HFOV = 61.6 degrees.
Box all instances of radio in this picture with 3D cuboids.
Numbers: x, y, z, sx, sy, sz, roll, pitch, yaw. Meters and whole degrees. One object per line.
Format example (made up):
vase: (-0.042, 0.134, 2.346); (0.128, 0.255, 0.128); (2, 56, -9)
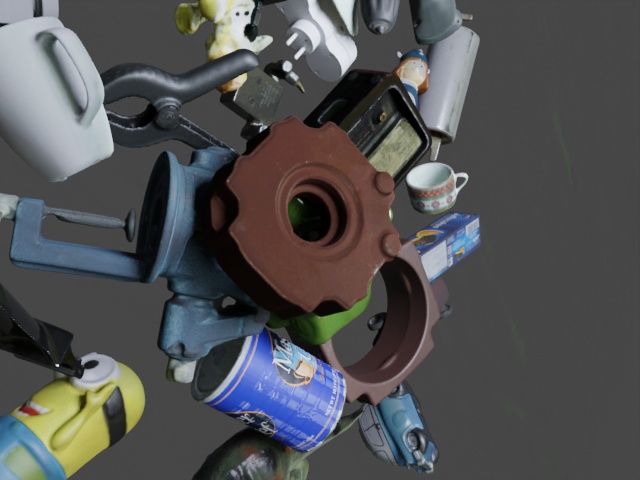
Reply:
radio: (0.028, -0.094, 0.660); (0.229, 0.073, 0.131); (-49, 131, -14)

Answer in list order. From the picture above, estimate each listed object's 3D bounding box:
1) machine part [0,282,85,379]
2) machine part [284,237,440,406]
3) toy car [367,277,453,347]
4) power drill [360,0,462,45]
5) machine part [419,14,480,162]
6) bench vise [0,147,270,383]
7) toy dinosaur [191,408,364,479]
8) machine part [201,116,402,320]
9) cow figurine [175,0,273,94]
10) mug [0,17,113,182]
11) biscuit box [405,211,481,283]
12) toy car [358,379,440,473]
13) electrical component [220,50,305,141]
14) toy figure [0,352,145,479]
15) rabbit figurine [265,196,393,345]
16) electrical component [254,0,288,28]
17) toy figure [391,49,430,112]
machine part: (-0.234, 0.060, 0.410); (0.039, 0.084, 0.138); (-55, 156, -35)
machine part: (0.058, 0.101, 0.732); (0.201, 0.087, 0.200); (-35, 112, -28)
toy car: (0.147, 0.126, 0.885); (0.202, 0.053, 0.089); (-38, 109, -35)
power drill: (0.107, -0.331, 0.695); (0.207, 0.086, 0.232); (9, 71, -48)
machine part: (0.190, -0.239, 0.836); (0.079, 0.079, 0.243); (19, 84, -48)
bench vise: (-0.162, 0.014, 0.480); (0.240, 0.129, 0.223); (11, 98, -28)
toy dinosaur: (-0.094, 0.299, 0.621); (0.405, 0.131, 0.191); (-50, 132, -36)
machine part: (-0.011, -0.020, 0.471); (0.179, 0.056, 0.179); (7, 76, -30)
cow figurine: (-0.093, -0.237, 0.536); (0.098, 0.068, 0.167); (-35, 124, -45)
mug: (-0.197, -0.103, 0.403); (0.107, 0.110, 0.081); (65, 32, -19)
biscuit box: (0.201, 0.011, 0.912); (0.203, 0.063, 0.059); (-27, 117, -42)
toy car: (0.114, 0.291, 0.842); (0.103, 0.162, 0.109); (-26, 138, 10)
electrical component: (-0.063, -0.161, 0.597); (0.078, 0.045, 0.102); (38, 70, -47)
toy figure: (-0.234, 0.172, 0.458); (0.180, 0.082, 0.089); (-47, 149, -40)
rabbit figurine: (-0.001, -0.002, 0.555); (0.159, 0.121, 0.170); (-24, 110, -24)
electrical component: (-0.053, -0.274, 0.570); (0.021, 0.063, 0.094); (15, 88, -49)
toy figure: (0.123, -0.212, 0.779); (0.064, 0.058, 0.154); (28, 79, -36)
